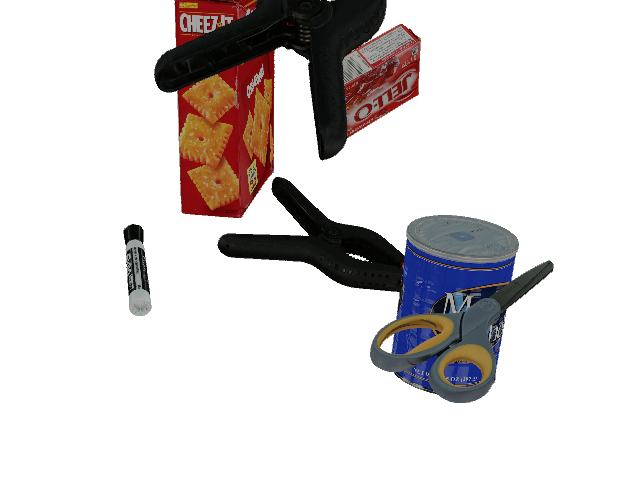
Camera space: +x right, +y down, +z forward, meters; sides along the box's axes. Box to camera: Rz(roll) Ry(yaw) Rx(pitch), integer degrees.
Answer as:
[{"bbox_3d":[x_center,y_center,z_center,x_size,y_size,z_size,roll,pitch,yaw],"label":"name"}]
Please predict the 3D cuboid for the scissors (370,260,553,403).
[{"bbox_3d":[0.129,0.065,0.782,0.201,0.016,0.096,-16,41,-30],"label":"scissors"}]

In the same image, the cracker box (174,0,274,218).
[{"bbox_3d":[-0.091,-0.150,1.089,0.072,0.214,0.164,5,22,8],"label":"cracker box"}]

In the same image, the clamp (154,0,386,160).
[{"bbox_3d":[-0.004,-0.122,0.641,0.120,0.171,0.039,35,-26,11],"label":"clamp"}]

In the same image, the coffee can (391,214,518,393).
[{"bbox_3d":[0.124,0.059,0.999,0.103,0.140,0.103,5,22,-2],"label":"coffee can"}]

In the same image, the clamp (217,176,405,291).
[{"bbox_3d":[0.001,0.008,1.165,0.210,0.036,0.164,27,36,15],"label":"clamp"}]

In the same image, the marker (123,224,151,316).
[{"bbox_3d":[-0.166,0.024,0.962,0.020,0.020,0.121,0,35,-14],"label":"marker"}]

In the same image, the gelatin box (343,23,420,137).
[{"bbox_3d":[0.044,-0.134,0.911,0.089,0.030,0.073,-32,-27,-15],"label":"gelatin box"}]
